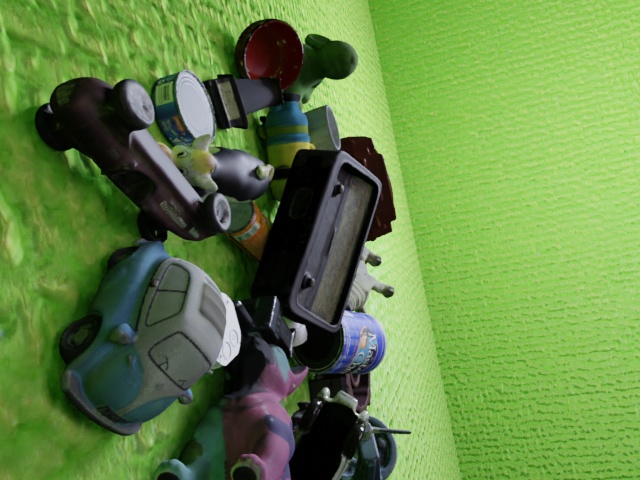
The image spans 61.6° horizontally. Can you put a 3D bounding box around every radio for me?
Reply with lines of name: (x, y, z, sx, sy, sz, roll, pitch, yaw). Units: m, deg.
radio: (-0.001, -0.002, 0.725, 0.131, 0.073, 0.229, 33, 69, -52)

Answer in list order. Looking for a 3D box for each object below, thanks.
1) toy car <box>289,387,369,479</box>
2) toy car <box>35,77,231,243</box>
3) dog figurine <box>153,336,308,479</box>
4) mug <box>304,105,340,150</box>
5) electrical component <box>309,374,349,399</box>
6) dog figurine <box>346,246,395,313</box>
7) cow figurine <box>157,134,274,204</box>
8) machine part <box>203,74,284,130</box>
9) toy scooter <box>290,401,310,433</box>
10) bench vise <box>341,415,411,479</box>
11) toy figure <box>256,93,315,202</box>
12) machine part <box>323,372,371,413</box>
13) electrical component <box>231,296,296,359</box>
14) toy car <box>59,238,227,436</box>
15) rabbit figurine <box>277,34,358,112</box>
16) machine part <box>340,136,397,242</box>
toy car: (-0.014, 0.266, 0.609, 0.202, 0.074, 0.056, -58, 166, -21)
toy car: (-0.153, -0.053, 0.467, 0.201, 0.089, 0.053, 62, 22, -48)
dog figurine: (-0.065, 0.211, 0.560, 0.219, 0.109, 0.191, -58, 134, -71)
mug: (-0.023, -0.189, 0.960, 0.109, 0.107, 0.080, -51, 129, -74)
electrical component: (0.016, 0.246, 0.877, 0.021, 0.063, 0.094, 26, 54, -70)
dog figurine: (0.035, 0.072, 1.026, 0.172, 0.121, 0.190, 51, 24, 25)
cow figurine: (-0.116, -0.072, 0.588, 0.167, 0.098, 0.068, 1, 85, -74)
machine part: (-0.106, -0.203, 0.769, 0.139, 0.039, 0.084, -36, 108, -48)
toy scooter: (-0.028, 0.275, 0.702, 0.184, 0.075, 0.135, -54, 130, -62)
bench vise: (0.073, 0.368, 0.857, 0.240, 0.129, 0.224, 87, -3, -49)
toy figure: (-0.055, -0.148, 0.877, 0.089, 0.082, 0.180, -19, 106, -54)
machine part: (0.050, 0.245, 1.007, 0.179, 0.056, 0.179, -9, 90, -73)
electrical component: (-0.083, 0.096, 0.632, 0.048, 0.075, 0.119, -83, 153, -44)
toy car: (-0.128, 0.072, 0.443, 0.162, 0.103, 0.109, -82, 156, -45)
rabbit figurine: (-0.010, -0.304, 0.967, 0.159, 0.170, 0.121, -74, 150, -56)
machine part: (0.068, -0.104, 1.083, 0.202, 0.087, 0.200, 23, -50, 67)
